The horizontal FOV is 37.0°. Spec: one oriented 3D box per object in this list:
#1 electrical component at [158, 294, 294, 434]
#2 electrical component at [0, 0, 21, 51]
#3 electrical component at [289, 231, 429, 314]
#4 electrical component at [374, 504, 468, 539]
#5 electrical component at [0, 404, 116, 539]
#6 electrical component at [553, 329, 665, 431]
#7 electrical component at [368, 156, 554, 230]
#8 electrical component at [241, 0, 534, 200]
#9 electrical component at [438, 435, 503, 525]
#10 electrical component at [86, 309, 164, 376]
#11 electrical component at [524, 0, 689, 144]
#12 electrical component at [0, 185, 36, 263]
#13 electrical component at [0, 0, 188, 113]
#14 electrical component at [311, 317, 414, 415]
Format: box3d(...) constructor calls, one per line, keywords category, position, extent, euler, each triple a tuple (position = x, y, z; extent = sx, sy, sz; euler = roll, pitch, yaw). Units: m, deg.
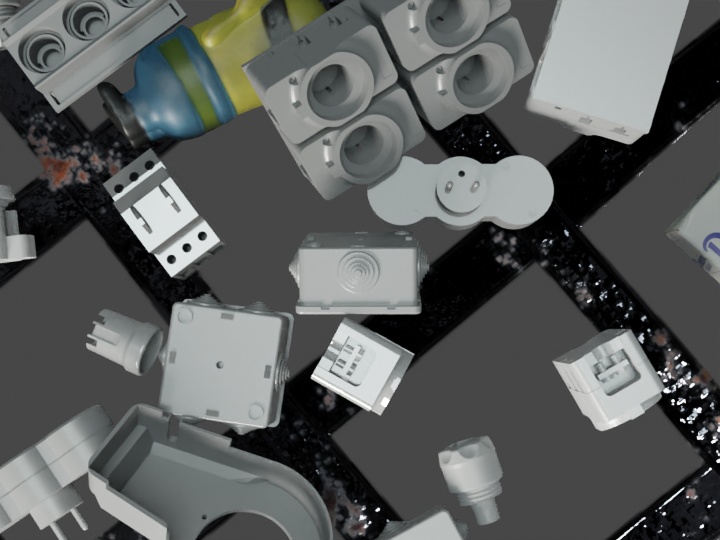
box3d(category="electrical component", position=(-0.101, 0.070, 0.810), extent=(0.100, 0.048, 0.099), euler=(8, 88, 4))
box3d(category="electrical component", position=(-0.285, -0.203, 0.836), extent=(0.048, 0.048, 0.062), euler=(-12, 94, 1))
box3d(category="electrical component", position=(0.000, 0.000, 0.788), extent=(0.100, 0.099, 0.048), euler=(0, 99, 2))
box3d(category="electrical component", position=(0.046, 0.232, 0.797), extent=(0.100, 0.048, 0.099), euler=(-29, 86, 0))
box3d(category="electrical component", position=(-0.233, 0.169, 0.808), extent=(0.138, 0.052, 0.073), euler=(-34, 86, 0))
box3d(category="electrical component", position=(0.181, 0.079, 0.781), extent=(0.050, 0.089, 0.055), euler=(-30, 86, 0))
box3d(category="electrical component", position=(0.075, -0.059, 0.800), extent=(0.138, 0.073, 0.052), euler=(0, 87, 2))
box3d(category="electrical component", position=(0.025, -0.145, 0.781), extent=(0.186, 0.060, 0.105), euler=(-33, 128, -4))
box3d(category="electrical component", position=(0.087, 0.158, 0.803), extent=(0.043, 0.043, 0.062), euler=(-19, 88, 1))
box3d(category="electrical component", position=(-0.179, 0.054, 0.820), extent=(0.046, 0.040, 0.040), euler=(22, 88, 9))
box3d(category="electrical component", position=(0.190, -0.181, 0.810), extent=(0.089, 0.061, 0.150), euler=(17, 87, 3))
box3d(category="electrical component", position=(-0.291, -0.033, 0.819), extent=(0.078, 0.058, 0.057), euler=(-6, 89, 1))
box3d(category="electrical component", position=(-0.201, -0.185, 0.822), extent=(0.121, 0.063, 0.078), euler=(-37, 86, -1))
box3d(category="electrical component", position=(0.003, 0.070, 0.787), extent=(0.056, 0.089, 0.050), euler=(29, 88, 3))
